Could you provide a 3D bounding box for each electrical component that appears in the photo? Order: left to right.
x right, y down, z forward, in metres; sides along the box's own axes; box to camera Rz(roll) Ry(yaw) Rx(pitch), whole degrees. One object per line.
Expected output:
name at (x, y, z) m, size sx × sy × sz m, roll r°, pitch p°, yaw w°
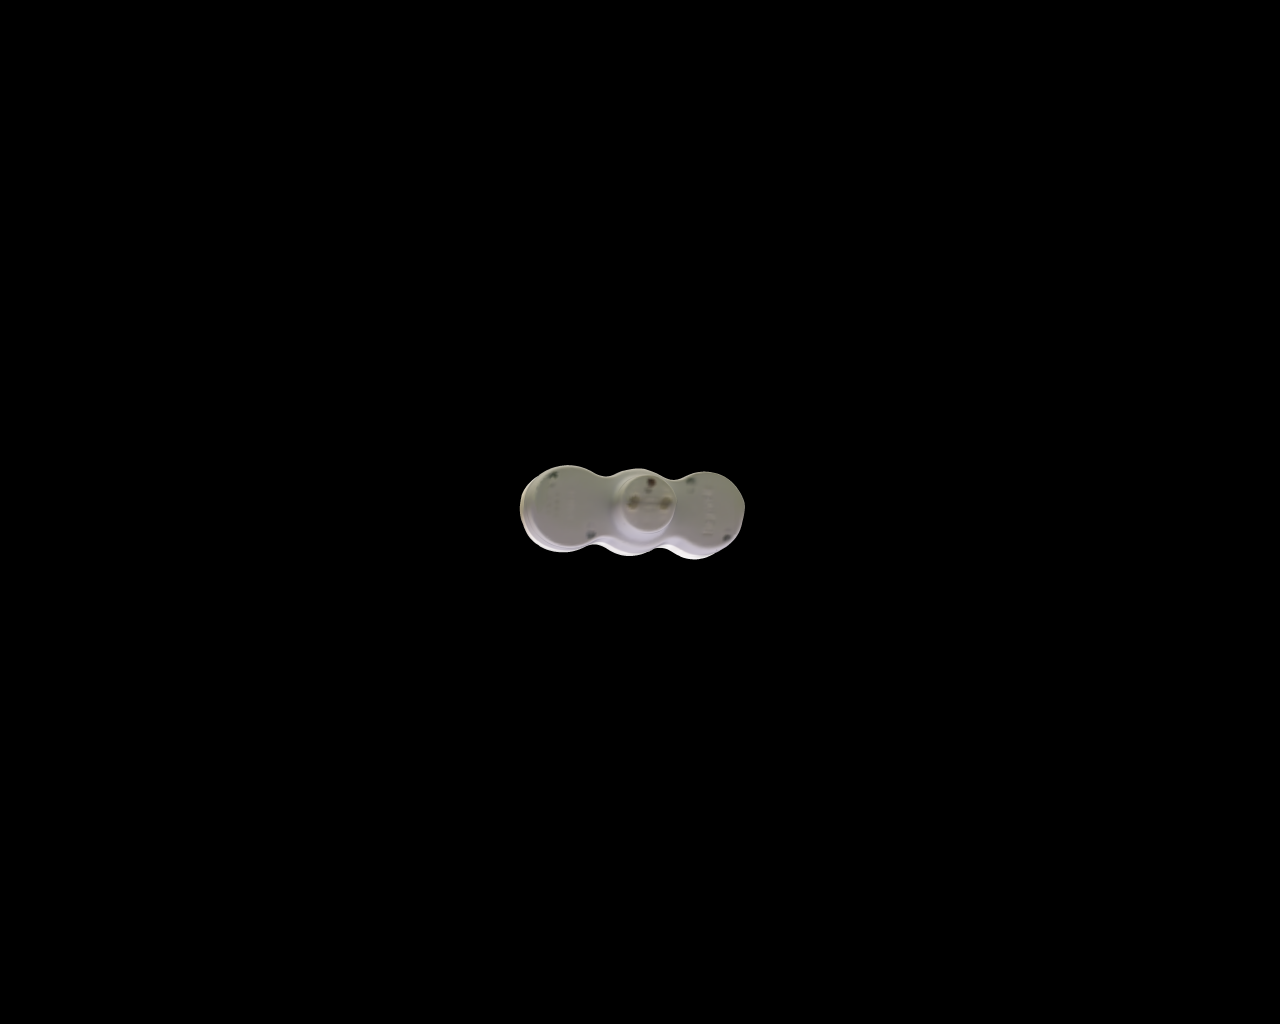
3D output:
electrical component at (0.001, -0.003, 0.650) m, size 0.138 × 0.052 × 0.073 m, roll 3°, pitch -11°, yaw -16°
